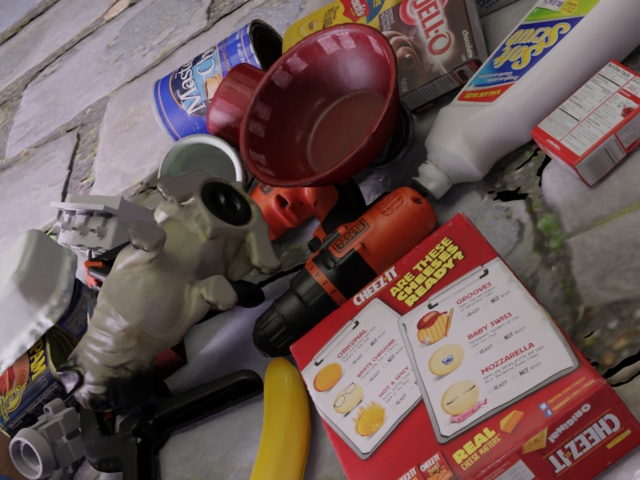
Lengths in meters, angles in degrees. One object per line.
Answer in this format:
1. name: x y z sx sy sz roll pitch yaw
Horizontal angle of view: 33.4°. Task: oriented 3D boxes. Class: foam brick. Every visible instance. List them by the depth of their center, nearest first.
1. foam brick: -0.163 0.091 0.996 0.051 0.053 0.078 -37 34 10

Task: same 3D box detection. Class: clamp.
1. clamp: -0.141 0.157 0.911 0.164 0.036 0.210 -51 33 -13
2. clamp: -0.130 0.031 0.987 0.171 0.039 0.120 -12 33 -8

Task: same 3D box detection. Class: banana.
1. banana: -0.039 0.164 0.792 0.070 0.037 0.197 -14 42 36

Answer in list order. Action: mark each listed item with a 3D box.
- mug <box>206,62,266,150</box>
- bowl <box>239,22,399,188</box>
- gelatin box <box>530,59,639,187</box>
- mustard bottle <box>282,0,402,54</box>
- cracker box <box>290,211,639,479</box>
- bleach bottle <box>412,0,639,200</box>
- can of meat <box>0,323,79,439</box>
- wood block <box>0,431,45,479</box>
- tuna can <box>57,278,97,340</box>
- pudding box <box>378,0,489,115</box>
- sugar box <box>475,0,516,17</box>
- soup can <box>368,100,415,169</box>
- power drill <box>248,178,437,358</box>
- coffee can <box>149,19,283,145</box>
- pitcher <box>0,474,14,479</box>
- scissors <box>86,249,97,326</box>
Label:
1. mug: -0.058 -0.124 1.079 0.081 0.117 0.093 28 89 12
2. bowl: 0.010 -0.104 0.911 0.162 0.055 0.162 -21 52 29
3. gelatin box: 0.216 -0.090 0.815 0.089 0.030 0.073 -41 31 4
4. mustard bottle: 0.051 -0.234 1.131 0.192 0.058 0.096 -23 37 28
5. cracker box: 0.086 0.098 0.704 0.164 0.072 0.214 -38 32 5
6. bleach bottle: 0.176 -0.130 0.877 0.251 0.068 0.103 -47 32 -1
7. can of meat: -0.277 0.142 1.057 0.084 0.057 0.102 -42 32 6
8. wood block: -0.354 0.262 0.970 0.090 0.090 0.206 8 58 51
9. tuna can: -0.280 0.081 1.150 0.086 0.033 0.086 -28 35 22
10. pudding box: 0.107 -0.186 1.006 0.090 0.039 0.113 -25 56 27
11. sugar box: 0.178 -0.302 1.086 0.093 0.048 0.176 -19 44 33
12. soup can: 0.033 -0.110 1.000 0.068 0.068 0.102 -48 32 -7
13. power drill: -0.006 0.001 0.928 0.184 0.057 0.188 -40 35 0
14. coffee can: -0.101 -0.163 1.173 0.140 0.102 0.103 -27 36 23
15. pitcher: -0.298 0.222 0.813 0.149 0.242 0.145 -36 35 21
16. scissors: -0.222 0.063 1.047 0.016 0.096 0.202 -2 53 -14
